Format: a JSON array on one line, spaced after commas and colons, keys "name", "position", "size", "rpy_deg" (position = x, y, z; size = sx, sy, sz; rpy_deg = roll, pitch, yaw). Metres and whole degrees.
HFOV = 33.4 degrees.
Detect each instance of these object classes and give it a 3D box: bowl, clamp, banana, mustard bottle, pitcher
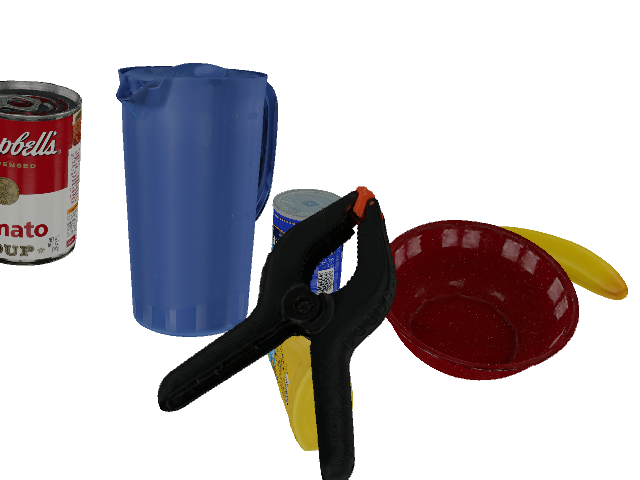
[{"name": "bowl", "position": [0.119, 0.057, 0.847], "size": [0.162, 0.055, 0.162], "rpy_deg": [4, 43, -4]}, {"name": "clamp", "position": [0.000, 0.052, 0.603], "size": [0.120, 0.171, 0.039], "rpy_deg": [32, -12, 17]}, {"name": "banana", "position": [0.216, 0.019, 1.073], "size": [0.198, 0.037, 0.069], "rpy_deg": [11, 47, 26]}, {"name": "mustard bottle", "position": [-0.020, 0.109, 1.027], "size": [0.058, 0.096, 0.192], "rpy_deg": [-6, 28, -13]}, {"name": "pitcher", "position": [-0.111, -0.042, 0.991], "size": [0.149, 0.243, 0.145], "rpy_deg": [1, 14, -7]}]

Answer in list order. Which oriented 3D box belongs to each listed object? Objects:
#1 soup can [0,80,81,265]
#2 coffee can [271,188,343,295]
[{"name": "soup can", "position": [-0.189, -0.044, 0.683], "size": [0.068, 0.102, 0.068], "rpy_deg": [7, 25, -3]}, {"name": "coffee can", "position": [-0.018, 0.011, 1.490], "size": [0.103, 0.140, 0.103], "rpy_deg": [3, 25, -2]}]
